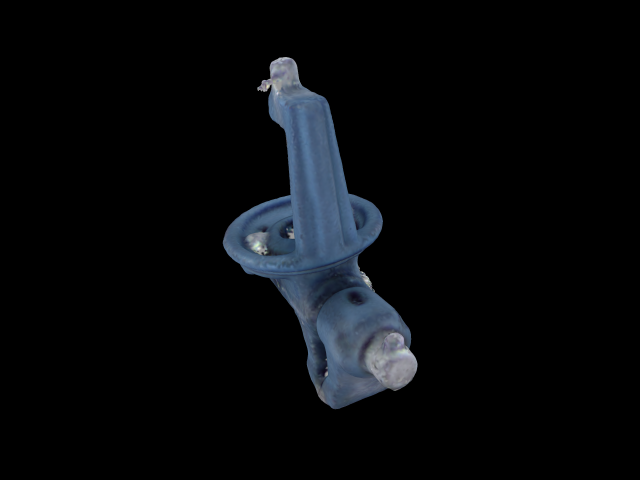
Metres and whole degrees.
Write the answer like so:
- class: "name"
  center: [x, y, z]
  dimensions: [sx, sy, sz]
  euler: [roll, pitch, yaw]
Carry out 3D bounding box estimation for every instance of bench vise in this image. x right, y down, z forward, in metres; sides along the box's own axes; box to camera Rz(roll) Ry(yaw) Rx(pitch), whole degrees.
- class: "bench vise"
  center: [0.012, -0.004, 0.406]
  dimensions: [0.122, 0.220, 0.206]
  euler: [-34, 52, -31]
